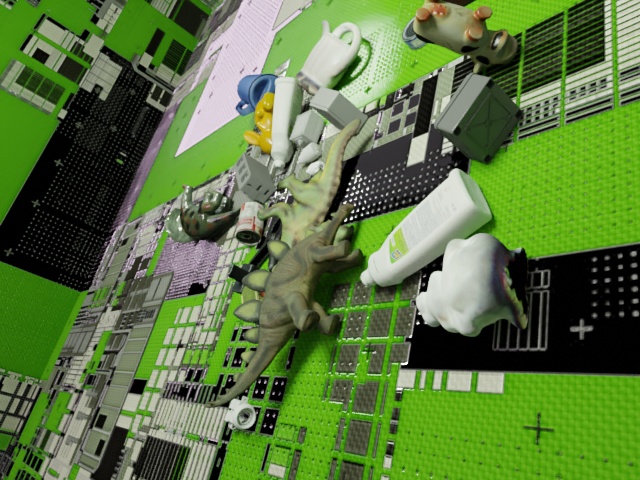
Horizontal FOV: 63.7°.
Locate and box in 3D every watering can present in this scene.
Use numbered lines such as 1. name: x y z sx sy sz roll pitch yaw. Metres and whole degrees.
1. watering can: 0.018 -0.524 1.474 0.222 0.103 0.354 -52 29 13

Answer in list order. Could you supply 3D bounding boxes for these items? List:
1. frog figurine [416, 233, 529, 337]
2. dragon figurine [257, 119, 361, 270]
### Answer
1. frog figurine: 0.196 0.064 0.714 0.158 0.122 0.139 -13 72 36
2. dragon figurine: 0.003 -0.057 1.131 0.406 0.121 0.247 -50 49 17
